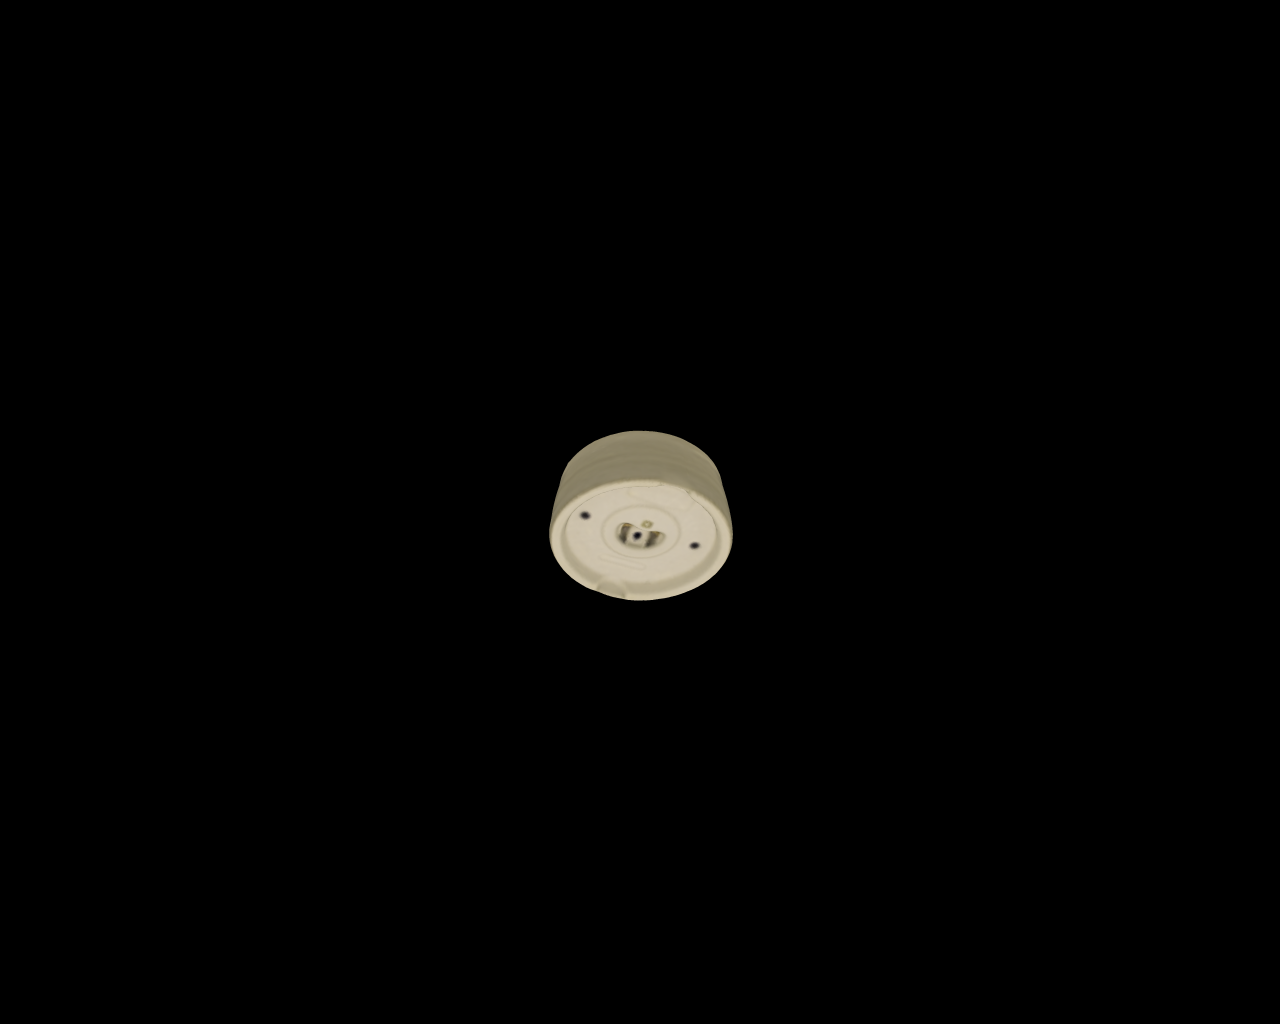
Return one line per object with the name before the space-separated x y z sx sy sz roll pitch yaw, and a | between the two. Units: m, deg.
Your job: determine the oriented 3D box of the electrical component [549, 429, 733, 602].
electrical component | 0.001 -0.003 0.650 0.108 0.060 0.108 0 -43 0
